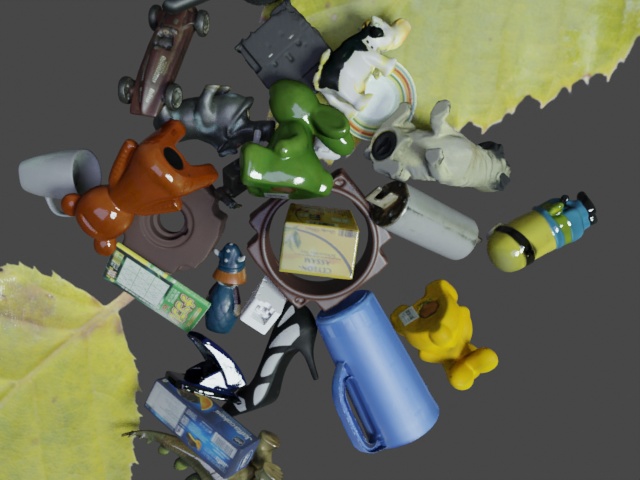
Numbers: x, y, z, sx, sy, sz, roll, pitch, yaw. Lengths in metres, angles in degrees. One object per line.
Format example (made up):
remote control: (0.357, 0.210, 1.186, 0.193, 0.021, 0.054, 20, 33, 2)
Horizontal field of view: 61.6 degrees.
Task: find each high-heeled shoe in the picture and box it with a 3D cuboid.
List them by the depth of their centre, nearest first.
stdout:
high-heeled shoe: (-0.103, 0.209, 0.934, 0.249, 0.086, 0.145, -29, 72, 20)

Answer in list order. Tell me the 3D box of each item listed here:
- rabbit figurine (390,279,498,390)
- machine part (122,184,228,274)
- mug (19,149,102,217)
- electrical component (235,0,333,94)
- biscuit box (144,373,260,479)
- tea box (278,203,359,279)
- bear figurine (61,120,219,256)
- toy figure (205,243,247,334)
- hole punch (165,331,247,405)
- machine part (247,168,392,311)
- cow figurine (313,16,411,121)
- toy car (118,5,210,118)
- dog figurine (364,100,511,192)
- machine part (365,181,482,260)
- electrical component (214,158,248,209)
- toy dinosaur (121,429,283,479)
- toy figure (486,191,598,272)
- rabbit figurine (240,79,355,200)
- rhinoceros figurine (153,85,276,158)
rabbit figurine: (0.223, 0.172, 0.890, 0.122, 0.162, 0.173, -38, 118, -5)
machine part: (-0.243, -0.032, 0.878, 0.179, 0.056, 0.179, 0, 104, 0)
mug: (-0.417, -0.092, 0.858, 0.107, 0.081, 0.109, 3, 111, 10)
electrical component: (-0.046, -0.278, 0.824, 0.115, 0.058, 0.134, -41, 99, 10)
biscuit box: (-0.200, 0.308, 0.906, 0.203, 0.062, 0.059, 31, 100, 23)
tea box: (-0.002, -0.003, 0.740, 0.098, 0.170, 0.068, 8, 101, 0)
bear figurine: (-0.270, -0.072, 0.795, 0.196, 0.132, 0.120, -33, 102, 26)
toy figure: (-0.158, 0.078, 0.903, 0.064, 0.058, 0.154, 12, 97, -9)
hole punch: (-0.183, 0.213, 0.900, 0.115, 0.142, 0.092, 28, 73, -25)
machine part: (-0.002, -0.003, 0.870, 0.201, 0.087, 0.201, -38, 101, 7)
cow figurine: (0.060, -0.270, 0.790, 0.098, 0.068, 0.167, 33, 81, -13)
toy car: (-0.228, -0.270, 0.785, 0.089, 0.053, 0.202, 13, 68, 6)
dog figurine: (0.185, -0.121, 0.842, 0.190, 0.173, 0.121, 23, 83, -43)
machine part: (0.165, -0.027, 0.835, 0.243, 0.079, 0.079, 21, 103, -34)
electrical component: (-0.118, -0.094, 0.852, 0.102, 0.078, 0.045, -36, 76, -28)
toy dinosaur: (-0.133, 0.451, 0.964, 0.471, 0.105, 0.198, 41, 103, -4)
toy figure: (0.355, -0.014, 0.866, 0.180, 0.089, 0.082, -24, 95, 7)
rabbit figurine: (-0.034, -0.150, 0.763, 0.159, 0.121, 0.170, 3, 82, 9)
rhinoceros figurine: (-0.165, -0.185, 0.835, 0.190, 0.073, 0.112, 2, 101, 0)
